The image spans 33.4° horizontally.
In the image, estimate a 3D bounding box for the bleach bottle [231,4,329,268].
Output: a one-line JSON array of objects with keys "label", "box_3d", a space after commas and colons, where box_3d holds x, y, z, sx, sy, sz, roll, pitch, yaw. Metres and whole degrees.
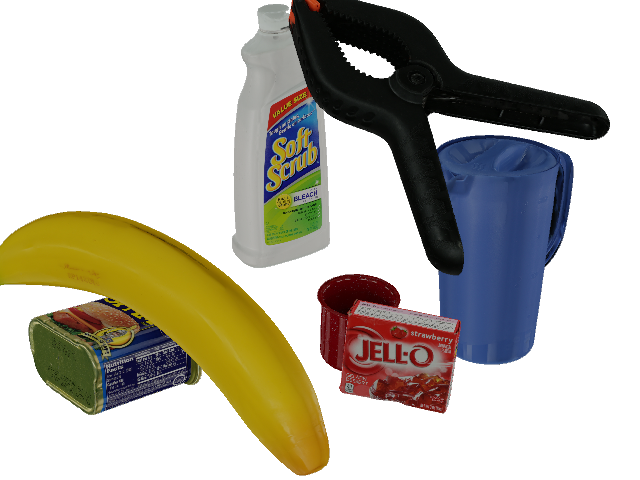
[{"label": "bleach bottle", "box_3d": [-0.045, -0.103, 1.043, 0.102, 0.251, 0.068, -16, 31, -23]}]

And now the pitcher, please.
[{"label": "pitcher", "box_3d": [0.201, 0.009, 1.198, 0.149, 0.243, 0.145, 5, 26, 12]}]

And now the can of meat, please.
[{"label": "can of meat", "box_3d": [-0.148, 0.077, 0.763, 0.083, 0.057, 0.102, -16, 23, -38]}]

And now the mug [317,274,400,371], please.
[{"label": "mug", "box_3d": [0.050, 0.101, 1.203, 0.117, 0.081, 0.093, 26, 37, 35]}]

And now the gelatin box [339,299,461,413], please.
[{"label": "gelatin box", "box_3d": [0.063, 0.093, 0.852, 0.089, 0.073, 0.030, 10, 24, 12]}]

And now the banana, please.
[{"label": "banana", "box_3d": [-0.073, 0.033, 0.481, 0.198, 0.070, 0.037, 23, 13, 20]}]

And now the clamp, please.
[{"label": "clamp", "box_3d": [0.054, -0.081, 0.655, 0.210, 0.164, 0.036, 35, -32, 12]}]
